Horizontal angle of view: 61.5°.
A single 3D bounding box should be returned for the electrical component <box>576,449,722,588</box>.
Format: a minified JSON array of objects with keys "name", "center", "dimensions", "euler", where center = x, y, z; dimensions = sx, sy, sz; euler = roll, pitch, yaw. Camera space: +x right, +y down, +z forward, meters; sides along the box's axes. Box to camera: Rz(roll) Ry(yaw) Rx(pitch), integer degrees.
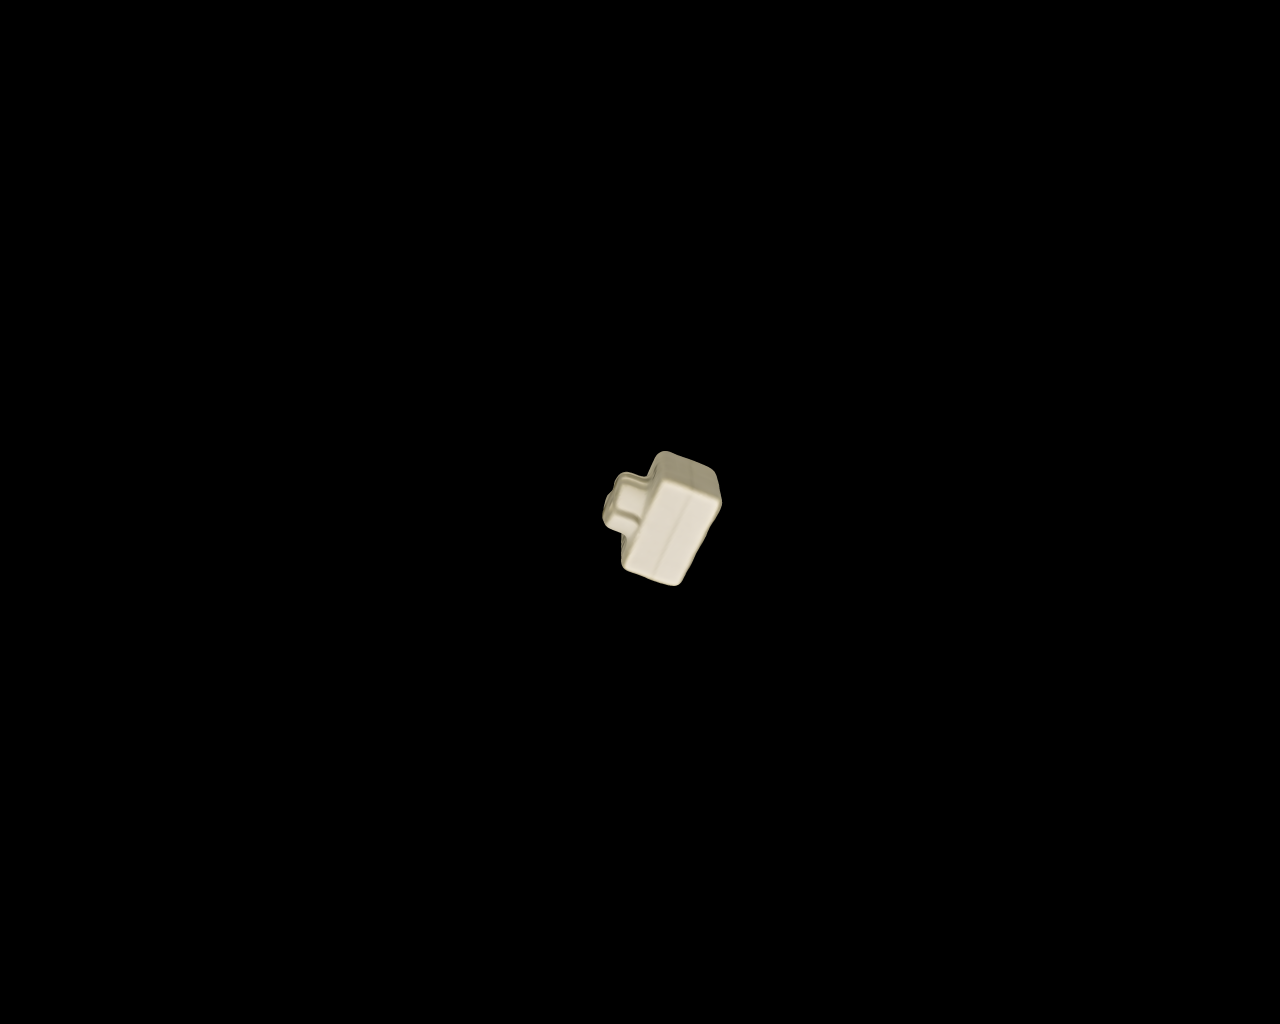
[{"name":"electrical component","center":[0.001,-0.003,0.650],"dimensions":[0.077,0.065,0.047],"euler":[20,24,-9]}]
